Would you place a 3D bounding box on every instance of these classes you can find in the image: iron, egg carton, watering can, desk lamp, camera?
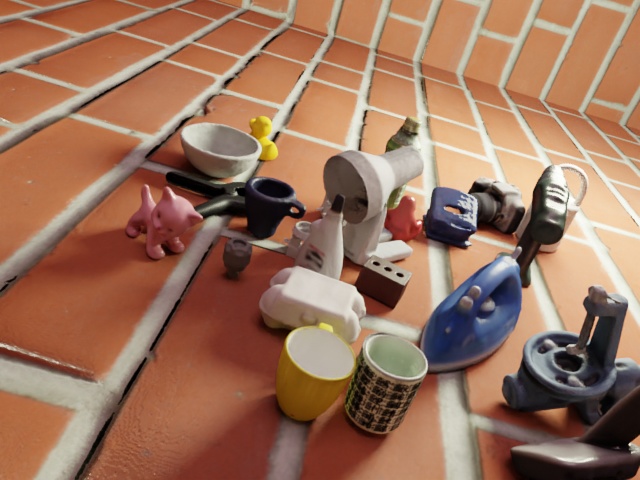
[{"bbox_3d":[0.244,0.100,0.891,0.118,0.141,0.259,32,33,25],"label":"iron"},{"bbox_3d":[-0.010,0.099,0.832,0.150,0.069,0.107,19,30,3],"label":"egg carton"},{"bbox_3d":[0.526,-0.074,1.276,0.101,0.194,0.173,13,30,-7],"label":"watering can"},{"bbox_3d":[0.094,-0.065,1.014,0.204,0.213,0.117,-12,41,-40],"label":"desk lamp"},{"bbox_3d":[0.385,-0.091,1.325,0.137,0.101,0.142,-2,35,-30],"label":"camera"}]

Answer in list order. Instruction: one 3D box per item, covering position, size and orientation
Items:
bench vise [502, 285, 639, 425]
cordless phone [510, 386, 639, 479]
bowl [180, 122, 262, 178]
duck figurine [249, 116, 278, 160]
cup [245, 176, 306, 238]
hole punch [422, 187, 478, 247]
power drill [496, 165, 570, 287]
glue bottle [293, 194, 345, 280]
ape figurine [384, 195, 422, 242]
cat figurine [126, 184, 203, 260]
[{"bbox_3d":[0.377,0.152,0.796,0.208,0.220,0.121,-2,35,-29],"label":"bench vise"},{"bbox_3d":[0.327,0.228,0.678,0.148,0.185,0.094,1,34,-27],"label":"cordless phone"},{"bbox_3d":[-0.208,-0.175,1.178,0.167,0.075,0.167,13,30,-7],"label":"bowl"},{"bbox_3d":[-0.133,-0.239,1.313,0.078,0.086,0.104,-12,41,-41],"label":"duck figurine"},{"bbox_3d":[-0.083,-0.047,1.011,0.117,0.095,0.092,26,31,15],"label":"cup"},{"bbox_3d":[0.280,-0.050,1.211,0.108,0.091,0.101,15,30,-4],"label":"hole punch"},{"bbox_3d":[0.421,-0.025,1.125,0.075,0.208,0.230,21,30,7],"label":"power drill"},{"bbox_3d":[0.008,0.003,0.897,0.078,0.173,0.037,31,33,23],"label":"glue bottle"},{"bbox_3d":[0.169,-0.047,1.147,0.077,0.092,0.076,31,32,22],"label":"ape figurine"},{"bbox_3d":[-0.242,-0.038,0.890,0.127,0.118,0.067,36,35,29],"label":"cat figurine"}]
